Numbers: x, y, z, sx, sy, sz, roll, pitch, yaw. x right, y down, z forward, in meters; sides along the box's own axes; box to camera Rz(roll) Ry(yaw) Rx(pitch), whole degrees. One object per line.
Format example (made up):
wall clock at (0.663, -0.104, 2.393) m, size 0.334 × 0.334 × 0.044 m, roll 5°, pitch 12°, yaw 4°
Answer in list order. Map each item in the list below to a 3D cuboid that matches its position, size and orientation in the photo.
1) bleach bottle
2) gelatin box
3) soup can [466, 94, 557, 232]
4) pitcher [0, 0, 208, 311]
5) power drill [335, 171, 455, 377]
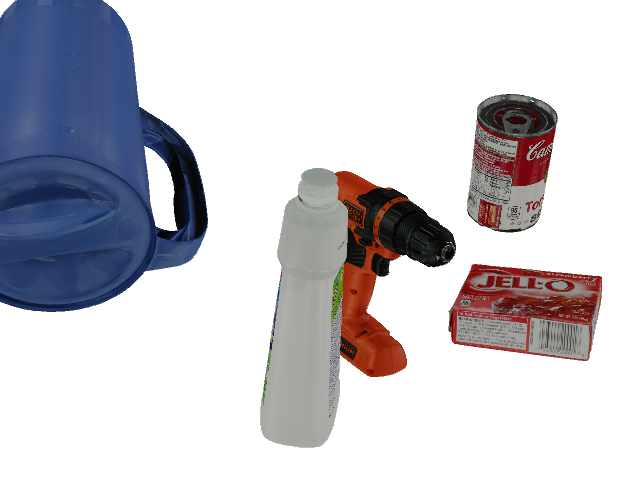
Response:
bleach bottle at (-0.009, 0.051, 0.887) m, size 0.068 × 0.251 × 0.102 m, roll 7°, pitch 34°, yaw 3°
gelatin box at (0.134, 0.044, 0.695) m, size 0.089 × 0.030 × 0.073 m, roll 6°, pitch 23°, yaw 18°
soup can at (0.165, -0.066, 0.929) m, size 0.068 × 0.102 × 0.068 m, roll 1°, pitch 37°, yaw -1°
pitcher at (-0.177, -0.074, 0.763) m, size 0.145 × 0.243 × 0.149 m, roll -22°, pitch -48°, yaw 10°
power drill at (0.061, 0.040, 1.079) m, size 0.057 × 0.188 × 0.185 m, roll -9°, pitch 27°, yaw -32°
